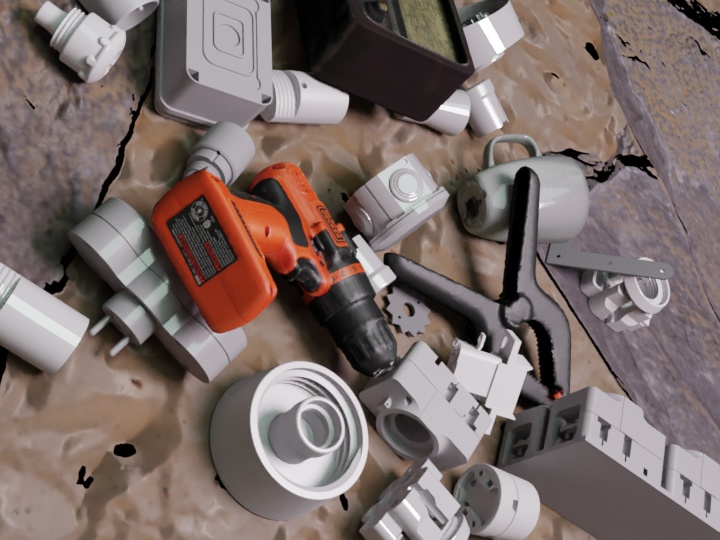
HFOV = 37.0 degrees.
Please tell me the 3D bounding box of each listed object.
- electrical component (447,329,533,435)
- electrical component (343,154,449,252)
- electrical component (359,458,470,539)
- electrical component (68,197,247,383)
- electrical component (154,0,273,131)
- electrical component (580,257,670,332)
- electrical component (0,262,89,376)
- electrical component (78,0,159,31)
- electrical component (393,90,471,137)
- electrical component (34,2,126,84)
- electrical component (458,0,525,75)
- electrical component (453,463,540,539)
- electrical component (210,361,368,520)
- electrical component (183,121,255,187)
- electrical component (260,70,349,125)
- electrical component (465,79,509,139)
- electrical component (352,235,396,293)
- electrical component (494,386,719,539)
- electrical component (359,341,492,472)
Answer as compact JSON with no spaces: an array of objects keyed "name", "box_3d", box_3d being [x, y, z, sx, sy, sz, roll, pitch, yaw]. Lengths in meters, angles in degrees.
[{"name":"electrical component","box_3d":[0.101,0.087,0.881,0.064,0.042,0.081,17,98,-4]},{"name":"electrical component","box_3d":[0.030,-0.054,0.888,0.080,0.080,0.051,-34,86,-43]},{"name":"electrical component","box_3d":[0.043,0.187,0.794,0.057,0.058,0.078,50,47,-4]},{"name":"electrical component","box_3d":[-0.148,0.025,0.725,0.074,0.052,0.138,-45,100,-21]},{"name":"electrical component","box_3d":[-0.116,-0.170,0.843,0.078,0.057,0.113,14,60,-34]},{"name":"electrical component","box_3d":[0.265,0.022,1.054,0.078,0.057,0.058,38,50,-18]},{"name":"electrical component","box_3d":[-0.216,0.027,0.674,0.081,0.043,0.043,36,50,-19]},{"name":"electrical component","box_3d":[-0.182,-0.232,0.830,0.079,0.043,0.077,-38,94,-43]},{"name":"electrical component","box_3d":[0.063,-0.150,0.990,0.065,0.044,0.044,8,64,-31]},{"name":"electrical component","box_3d":[-0.205,-0.169,0.781,0.062,0.048,0.048,36,50,-11]},{"name":"electrical component","box_3d":[0.104,-0.222,1.022,0.099,0.099,0.064,-42,104,-43]},{"name":"electrical component","box_3d":[0.108,0.185,0.850,0.047,0.055,0.055,23,56,-33]},{"name":"electrical component","box_3d":[-0.044,0.116,0.756,0.108,0.060,0.108,18,58,-32]},{"name":"electrical component","box_3d":[-0.111,-0.079,0.813,0.040,0.040,0.078,44,49,-13]},{"name":"electrical component","box_3d":[-0.054,-0.143,0.889,0.081,0.043,0.043,-4,71,-40]},{"name":"electrical component","box_3d":[0.118,-0.155,1.037,0.040,0.040,0.046,-36,100,-43]},{"name":"electrical component","box_3d":[0.000,0.000,0.865,0.046,0.040,0.040,53,47,2]},{"name":"electrical component","box_3d":[0.220,0.175,0.908,0.186,0.105,0.060,35,51,-21]},{"name":"electrical component","box_3d":[0.049,0.111,0.841,0.089,0.050,0.055,49,47,-9]}]
